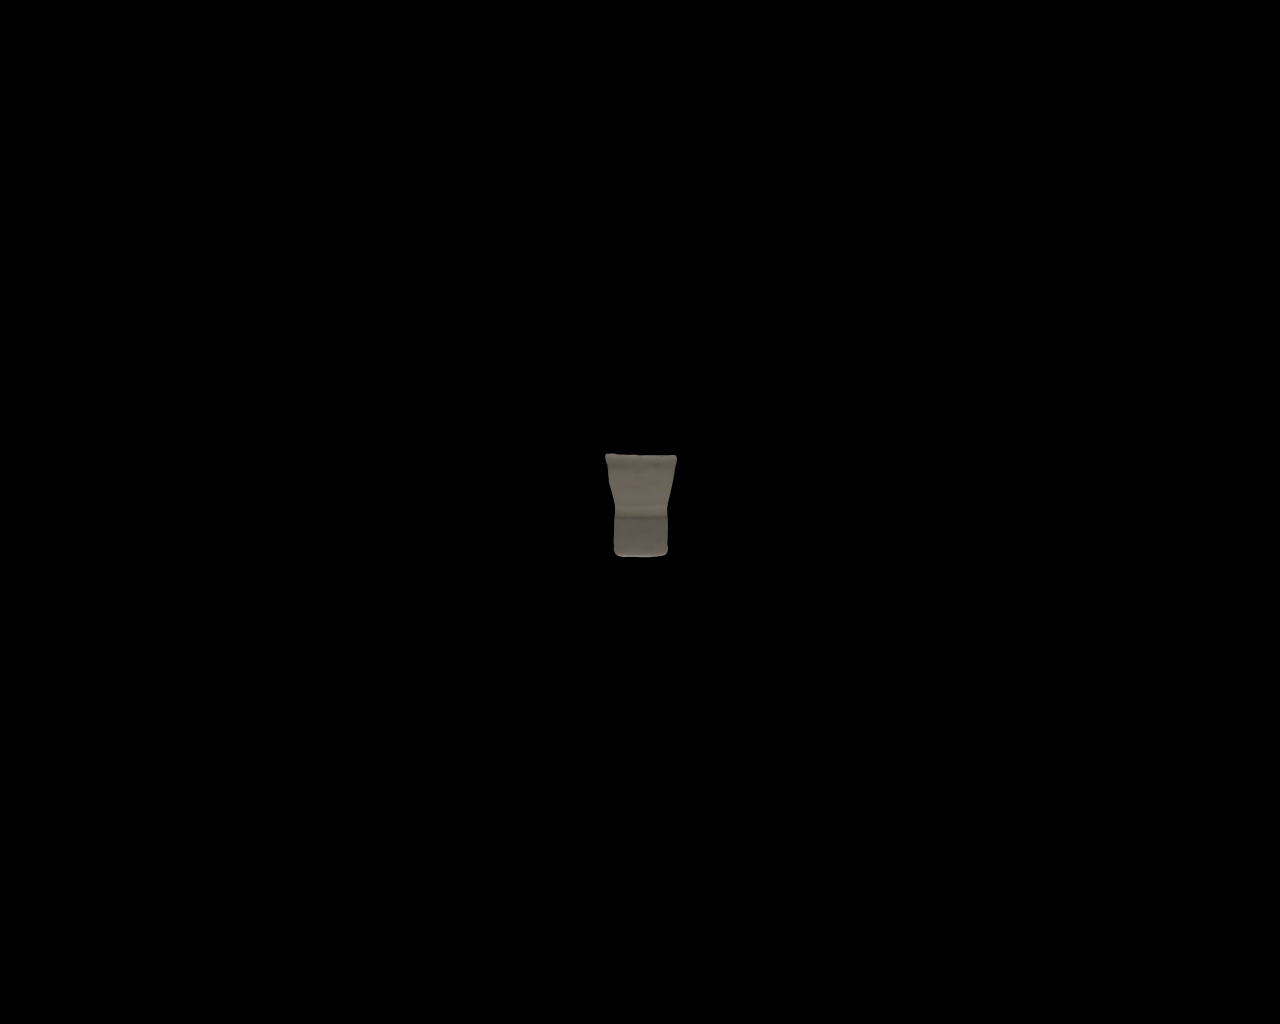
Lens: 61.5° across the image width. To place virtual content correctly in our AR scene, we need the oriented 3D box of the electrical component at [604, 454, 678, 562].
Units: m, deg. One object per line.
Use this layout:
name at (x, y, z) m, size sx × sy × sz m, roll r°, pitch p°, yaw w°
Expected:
electrical component at (0.001, -0.003, 0.650) m, size 0.044 × 0.065 × 0.044 m, roll 0°, pitch 2°, yaw 0°
